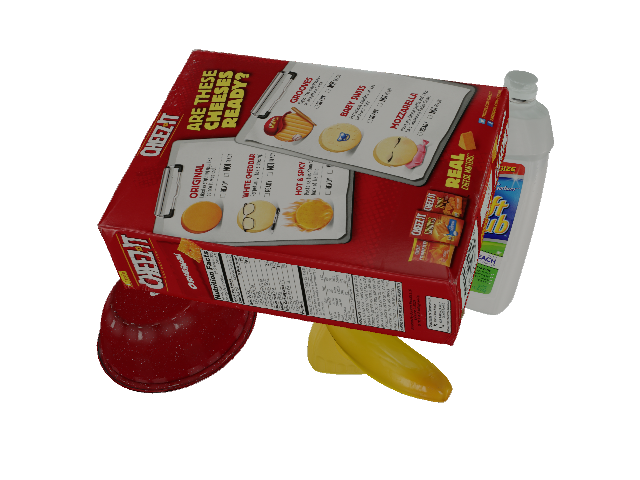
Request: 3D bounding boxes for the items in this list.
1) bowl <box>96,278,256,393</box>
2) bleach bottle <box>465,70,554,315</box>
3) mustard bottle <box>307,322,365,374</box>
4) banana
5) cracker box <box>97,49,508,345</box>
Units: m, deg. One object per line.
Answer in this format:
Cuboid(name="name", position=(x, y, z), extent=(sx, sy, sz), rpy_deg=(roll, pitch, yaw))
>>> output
Cuboid(name="bowl", position=(-0.143, 0.062, 0.997), extent=(0.162, 0.162, 0.055), rpy_deg=(0, -43, 21))
Cuboid(name="bleach bottle", position=(0.165, -0.050, 1.046), extent=(0.103, 0.251, 0.068), rpy_deg=(22, 38, 21))
Cuboid(name="mustard bottle", position=(0.039, 0.052, 1.191), extent=(0.096, 0.192, 0.058), rpy_deg=(1, 15, -11))
Cuboid(name="banana", position=(0.041, 0.069, 0.833), extent=(0.069, 0.037, 0.198), rpy_deg=(-5, 24, -11))
Cuboid(name="cracker box", position=(-0.003, -0.031, 0.660), extent=(0.214, 0.164, 0.072), rpy_deg=(9, -39, 15))
